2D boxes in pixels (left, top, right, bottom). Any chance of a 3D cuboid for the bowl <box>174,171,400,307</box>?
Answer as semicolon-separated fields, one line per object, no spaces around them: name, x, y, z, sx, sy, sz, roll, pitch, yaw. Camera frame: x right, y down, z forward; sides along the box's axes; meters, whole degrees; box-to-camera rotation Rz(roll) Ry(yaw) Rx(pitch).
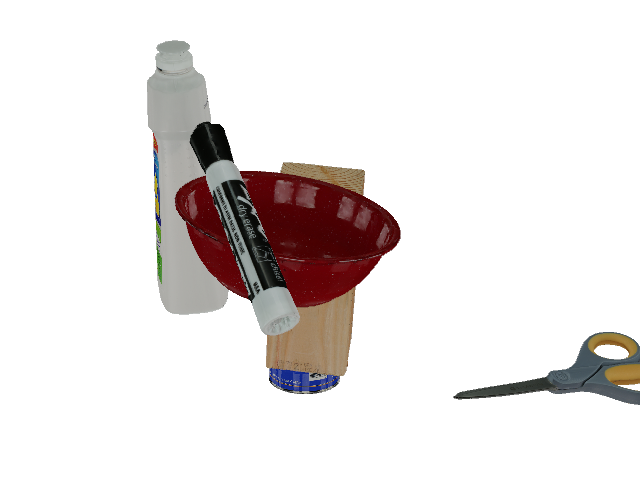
bowl;-0.027;0.004;0.763;0.162;0.055;0.162;9;22;-4

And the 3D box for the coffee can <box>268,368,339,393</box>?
coffee can;-0.022;0.130;1.501;0.103;0.140;0.103;1;19;0

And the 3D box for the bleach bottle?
bleach bottle;-0.123;-0.060;0.965;0.068;0.251;0.102;-5;32;-7

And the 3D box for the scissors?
scissors;0.199;0.105;0.882;0.201;0.016;0.096;4;30;-9

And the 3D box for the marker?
marker;-0.039;-0.010;0.515;0.020;0.121;0.020;-18;-30;-11

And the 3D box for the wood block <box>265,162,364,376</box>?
wood block;-0.006;0.031;1.144;0.090;0.206;0.090;6;25;4
